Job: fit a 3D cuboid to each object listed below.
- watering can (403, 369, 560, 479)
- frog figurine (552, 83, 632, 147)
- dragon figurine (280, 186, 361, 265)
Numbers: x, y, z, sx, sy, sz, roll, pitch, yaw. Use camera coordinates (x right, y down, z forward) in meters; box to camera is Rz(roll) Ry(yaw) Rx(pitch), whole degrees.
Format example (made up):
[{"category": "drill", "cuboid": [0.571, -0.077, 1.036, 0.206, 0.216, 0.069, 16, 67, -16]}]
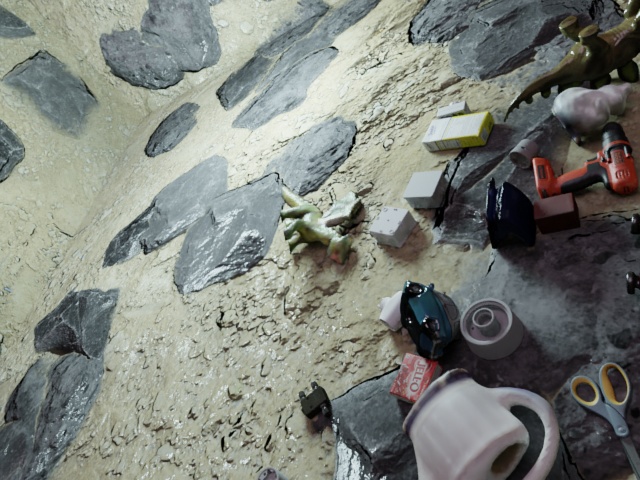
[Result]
[{"category": "watering can", "cuboid": [0.209, 0.352, 0.816, 0.348, 0.102, 0.228, -41, 35, -3]}, {"category": "frog figurine", "cuboid": [0.611, -0.305, 1.149, 0.157, 0.122, 0.140, -37, 14, 24]}, {"category": "dragon figurine", "cuboid": [0.005, -0.075, 1.494, 0.242, 0.119, 0.420, -16, 41, 4]}]
